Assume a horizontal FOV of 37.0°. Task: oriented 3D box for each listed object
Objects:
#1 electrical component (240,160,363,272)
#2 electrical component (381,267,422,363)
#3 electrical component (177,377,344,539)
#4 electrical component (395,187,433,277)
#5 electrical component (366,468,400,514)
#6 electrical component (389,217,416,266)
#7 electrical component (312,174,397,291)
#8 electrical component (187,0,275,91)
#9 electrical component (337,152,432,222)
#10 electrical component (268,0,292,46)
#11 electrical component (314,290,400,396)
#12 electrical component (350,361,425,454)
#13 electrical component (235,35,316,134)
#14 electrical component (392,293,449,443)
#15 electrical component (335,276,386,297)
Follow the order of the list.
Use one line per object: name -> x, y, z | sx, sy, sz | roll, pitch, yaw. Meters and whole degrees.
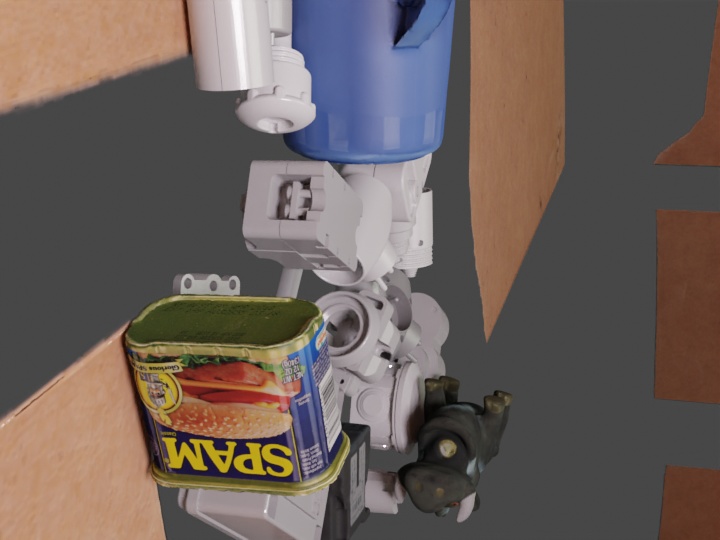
electrical component -> -0.038, -0.033, 0.683 | 0.089, 0.056, 0.050 | 42, 52, -69
electrical component -> 0.025, 0.048, 0.902 | 0.079, 0.044, 0.077 | 43, 44, -29
electrical component -> -0.055, 0.104, 0.645 | 0.108, 0.056, 0.108 | 60, 36, -62
electrical component -> 0.046, -0.034, 0.994 | 0.043, 0.043, 0.081 | -39, 130, -69
electrical component -> 0.009, 0.183, 0.894 | 0.040, 0.046, 0.040 | 2, 90, -74
electrical component -> 0.029, -0.041, 0.943 | 0.040, 0.040, 0.078 | -59, 149, -58
electrical component -> 0.002, -0.018, 0.807 | 0.079, 0.043, 0.077 | 53, 40, -33
electrical component -> -0.071, -0.140, 0.578 | 0.043, 0.043, 0.081 | -49, 138, -65
electrical component -> 0.018, -0.085, 0.864 | 0.053, 0.059, 0.095 | 76, 23, -43
electrical component -> -0.059, -0.168, 0.620 | 0.040, 0.040, 0.078 | -16, 107, -73
electrical component -> -0.008, 0.049, 0.793 | 0.078, 0.058, 0.057 | -65, 156, -11
electrical component -> 0.025, 0.118, 0.933 | 0.080, 0.051, 0.080 | 3, 90, -74
electrical component -> -0.051, -0.117, 0.652 | 0.048, 0.048, 0.062 | 44, 44, -69
electrical component -> 0.047, 0.088, 1.002 | 0.073, 0.052, 0.138 | 47, 47, -67
electrical component -> 0.000, 0.000, 0.852 | 0.040, 0.040, 0.046 | 20, 67, -73
